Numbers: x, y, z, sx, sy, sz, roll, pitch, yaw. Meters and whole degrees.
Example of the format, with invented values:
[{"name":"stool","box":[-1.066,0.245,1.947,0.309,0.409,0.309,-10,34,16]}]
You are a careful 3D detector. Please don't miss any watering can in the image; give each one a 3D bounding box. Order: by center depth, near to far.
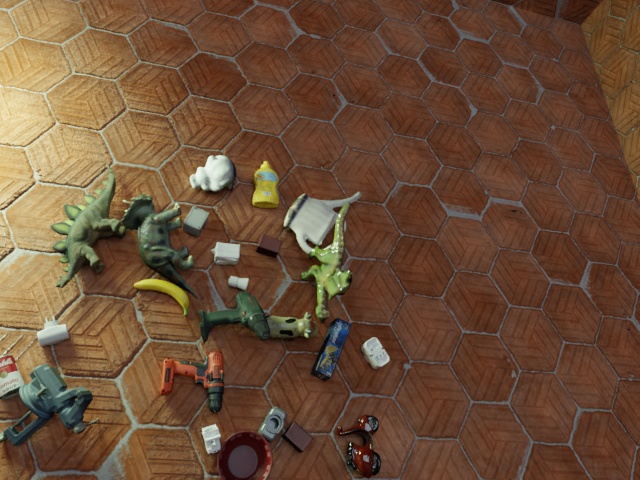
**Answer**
[{"name":"watering can","box":[0.006,-0.098,1.938,0.224,0.102,0.355,31,58,0]}]

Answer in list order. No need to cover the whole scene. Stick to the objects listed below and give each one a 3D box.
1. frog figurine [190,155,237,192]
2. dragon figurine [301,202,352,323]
[{"name":"frog figurine","box":[-0.392,-0.243,1.885,0.160,0.122,0.138,-4,84,-32]},{"name":"dragon figurine","box":[0.058,0.092,1.750,0.122,0.405,0.247,12,20,-29]}]
